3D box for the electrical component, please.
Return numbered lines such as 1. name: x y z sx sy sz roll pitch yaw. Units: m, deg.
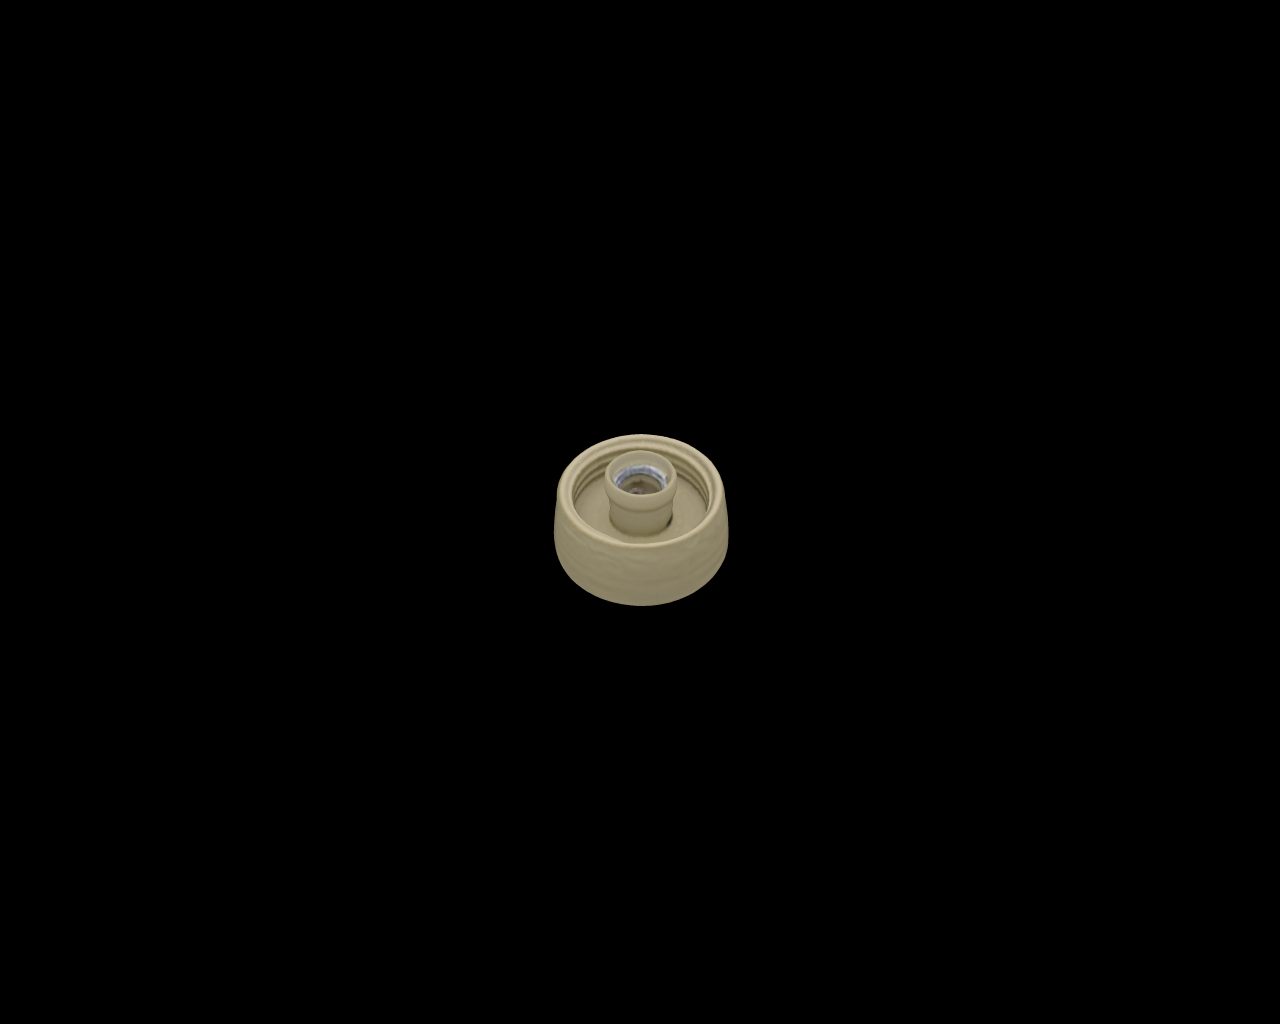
1. electrical component: 0.001 -0.003 0.650 0.108 0.108 0.060 0 -44 0
